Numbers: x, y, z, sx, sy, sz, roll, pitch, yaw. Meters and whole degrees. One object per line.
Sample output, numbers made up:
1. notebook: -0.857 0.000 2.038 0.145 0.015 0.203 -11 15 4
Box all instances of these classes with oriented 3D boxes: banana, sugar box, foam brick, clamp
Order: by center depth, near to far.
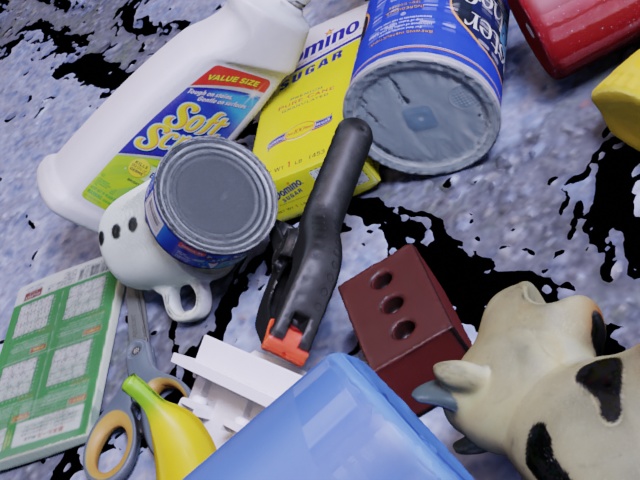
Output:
1. banana: -0.091 0.174 0.574 0.069 0.037 0.198 12 85 -2
2. foam brick: 0.052 0.051 0.608 0.053 0.051 0.078 -32 38 8
3. clamp: -0.004 0.001 0.662 0.171 0.039 0.120 -88 21 -55
4. sugar box: 0.002 -0.099 0.805 0.093 0.048 0.176 -20 43 25

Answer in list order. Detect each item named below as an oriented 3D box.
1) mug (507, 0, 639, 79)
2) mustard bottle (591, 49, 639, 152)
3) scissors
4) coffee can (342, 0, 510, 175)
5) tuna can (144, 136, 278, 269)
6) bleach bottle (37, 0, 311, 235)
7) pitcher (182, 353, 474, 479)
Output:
1. mug: 0.164 -0.167 0.689 0.081 0.117 0.093 -28 -5 9
2. mustard bottle: 0.255 -0.126 0.618 0.191 0.058 0.096 -41 23 -5
3. scissors: -0.138 0.096 0.743 0.096 0.016 0.202 -40 38 -2
4. coffee can: 0.076 -0.129 0.729 0.103 0.102 0.140 -13 44 28
5. tuna can: -0.073 -0.024 0.714 0.034 0.086 0.086 -45 18 58
6. bleach bottle: -0.099 -0.108 0.796 0.251 0.102 0.068 -46 41 20
7. pitcher: -0.034 0.176 0.481 0.243 0.149 0.145 -43 27 0
